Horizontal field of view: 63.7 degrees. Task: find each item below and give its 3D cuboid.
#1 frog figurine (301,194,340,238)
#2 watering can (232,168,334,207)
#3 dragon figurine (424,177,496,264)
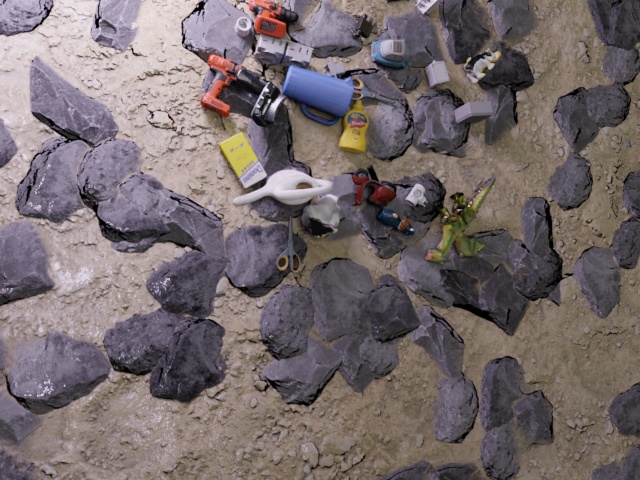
[{"bbox_3d":[0.006,-0.092,1.829,0.137,0.120,0.163,13,47,-7],"label":"frog figurine"},{"bbox_3d":[-0.132,-0.171,1.721,0.349,0.227,0.102,-9,108,-16],"label":"watering can"},{"bbox_3d":[0.565,-0.049,1.991,0.413,0.123,0.239,-31,112,-14],"label":"dragon figurine"}]
